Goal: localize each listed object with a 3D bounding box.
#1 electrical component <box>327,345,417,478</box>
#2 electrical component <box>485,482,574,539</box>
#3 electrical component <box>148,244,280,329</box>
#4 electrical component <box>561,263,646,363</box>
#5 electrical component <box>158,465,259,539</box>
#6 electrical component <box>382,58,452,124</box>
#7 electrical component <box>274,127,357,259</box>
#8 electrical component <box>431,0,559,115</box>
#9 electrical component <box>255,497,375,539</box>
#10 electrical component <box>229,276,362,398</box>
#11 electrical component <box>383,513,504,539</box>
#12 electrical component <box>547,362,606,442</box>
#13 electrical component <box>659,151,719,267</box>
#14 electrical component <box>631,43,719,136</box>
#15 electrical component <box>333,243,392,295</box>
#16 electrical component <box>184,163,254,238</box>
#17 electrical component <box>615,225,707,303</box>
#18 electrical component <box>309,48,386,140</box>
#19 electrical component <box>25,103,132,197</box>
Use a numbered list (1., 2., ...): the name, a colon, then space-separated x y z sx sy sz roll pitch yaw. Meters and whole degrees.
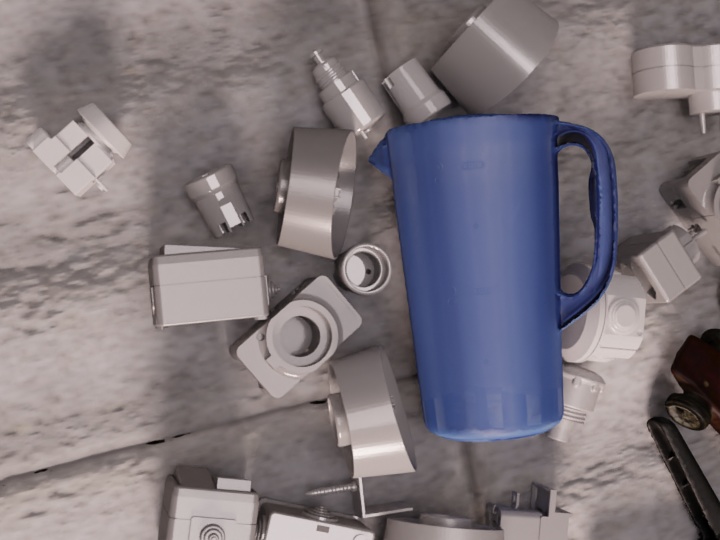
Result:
1. electrical component: 0.010 0.108 0.814 0.064 0.099 0.099 -11 90 -8
2. electrical component: 0.133 0.214 0.867 0.064 0.042 0.081 6 85 -11
3. electrical component: -0.108 0.009 0.804 0.096 0.062 0.061 -5 89 -14
4. electrical component: 0.190 0.036 0.870 0.051 0.080 0.080 6 86 -19
5. electrical component: -0.110 0.178 0.779 0.062 0.096 0.061 8 84 -13
6. electrical component: 0.044 -0.141 0.861 0.040 0.040 0.046 -36 91 -13
7. electrical component: -0.031 -0.059 0.811 0.064 0.099 0.099 8 86 -8
8. electrical component: 0.105 -0.173 0.848 0.064 0.099 0.099 43 79 -3
9. electrical component: -0.041 0.228 0.818 0.100 0.048 0.099 14 84 -13
10. electrical component: -0.049 0.050 0.820 0.089 0.056 0.050 -42 98 -12
11. electrical component: 0.063 0.220 0.823 0.099 0.099 0.064 8 80 -14
12. electrical component: 0.170 0.109 0.880 0.048 0.048 0.062 17 90 -13
13. electrical component: 0.310 -0.051 0.915 0.050 0.056 0.089 -39 97 -13
14. electrical component: 0.300 -0.152 0.919 0.138 0.052 0.073 -3 89 -14
15. electrical component: 0.000 0.000 0.840 0.040 0.046 0.040 1 88 -14
16. electrical component: -0.106 -0.052 0.819 0.040 0.040 0.046 -28 101 -14
17. electrical component: 0.256 -0.012 0.895 0.077 0.066 0.047 -35 96 -14
18. electrical component: -0.013 -0.138 0.845 0.040 0.040 0.078 -36 96 -13
19. electrical component: -0.203 -0.089 0.793 0.055 0.048 0.066 -43 98 -4
